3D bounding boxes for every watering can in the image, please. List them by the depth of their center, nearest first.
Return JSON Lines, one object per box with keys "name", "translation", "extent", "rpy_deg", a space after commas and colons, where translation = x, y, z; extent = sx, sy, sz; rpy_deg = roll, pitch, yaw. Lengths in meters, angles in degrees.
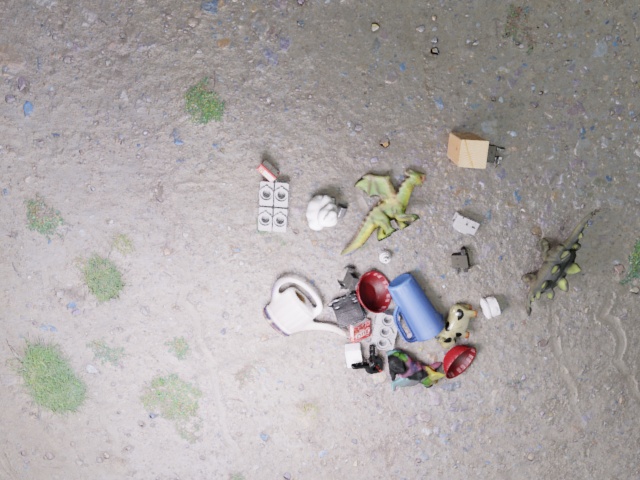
{"name": "watering can", "translation": [-0.074, 0.299, 2.000], "extent": [0.223, 0.105, 0.345], "rpy_deg": [-38, 101, 14]}

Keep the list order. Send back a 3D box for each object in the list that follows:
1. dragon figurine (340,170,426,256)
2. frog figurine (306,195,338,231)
{"name": "dragon figurine", "translation": [0.212, -0.125, 1.886], "extent": [0.409, 0.122, 0.243], "rpy_deg": [-26, 86, 8]}
{"name": "frog figurine", "translation": [0.006, -0.093, 1.856], "extent": [0.122, 0.161, 0.136], "rpy_deg": [33, 106, -6]}
